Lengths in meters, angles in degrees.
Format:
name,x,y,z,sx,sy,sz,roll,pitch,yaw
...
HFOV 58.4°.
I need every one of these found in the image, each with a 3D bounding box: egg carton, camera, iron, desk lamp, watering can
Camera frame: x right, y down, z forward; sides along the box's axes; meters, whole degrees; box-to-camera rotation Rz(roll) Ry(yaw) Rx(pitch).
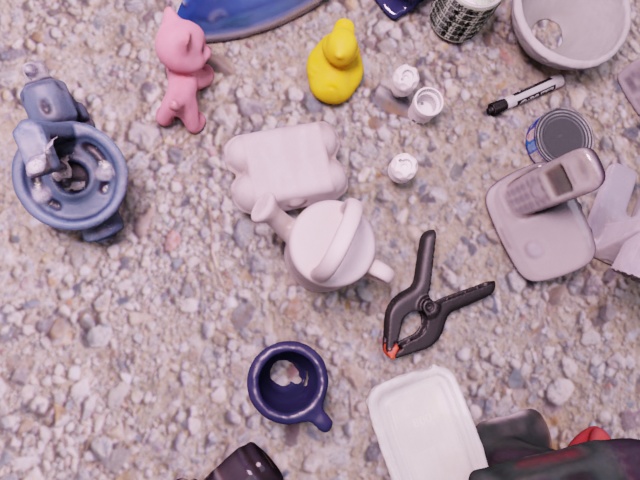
name,x,y,z,sx,sy,sz,roll,pitch,yaw
egg carton,-0.042,-0.090,0.727,0.150,0.069,0.107,-12,84,-8
camera,-0.099,0.313,0.650,0.137,0.100,0.143,-42,88,-10
iron,-0.083,-0.346,0.720,0.258,0.141,0.118,-33,87,-10
desk lamp,0.416,-0.014,0.696,0.118,0.213,0.203,24,80,-2
watering can,0.005,0.004,0.656,0.173,0.194,0.101,6,82,-5

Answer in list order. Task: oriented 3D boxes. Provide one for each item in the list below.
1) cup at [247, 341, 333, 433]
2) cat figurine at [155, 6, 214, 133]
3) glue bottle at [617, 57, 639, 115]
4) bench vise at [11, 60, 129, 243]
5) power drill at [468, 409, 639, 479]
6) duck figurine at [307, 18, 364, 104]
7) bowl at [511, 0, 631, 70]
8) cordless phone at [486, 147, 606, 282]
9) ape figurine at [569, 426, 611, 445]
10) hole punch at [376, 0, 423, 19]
name,x,y,z,sx,sy,sz,roll,pitch,yaw
cup,-0.030,0.174,0.680,0.092,0.095,0.118,-42,88,-10
cat figurine,-0.171,-0.211,0.704,0.067,0.117,0.128,7,82,-5
glue bottle,0.468,-0.227,0.751,0.037,0.173,0.078,-27,86,-9
bench vise,-0.299,-0.102,0.623,0.121,0.219,0.207,-39,88,-10
power drill,0.264,0.250,0.645,0.230,0.208,0.075,-13,84,-8
duck figurine,0.023,-0.236,0.746,0.077,0.086,0.104,12,81,-4
bowl,0.334,-0.305,0.796,0.167,0.074,0.167,1,82,-6
cordless phone,0.292,-0.030,0.698,0.094,0.185,0.147,-26,86,-9
ape figurine,0.356,0.275,0.711,0.076,0.092,0.078,-3,83,-7
hole punch,0.115,-0.378,0.773,0.101,0.091,0.108,-35,87,-10
